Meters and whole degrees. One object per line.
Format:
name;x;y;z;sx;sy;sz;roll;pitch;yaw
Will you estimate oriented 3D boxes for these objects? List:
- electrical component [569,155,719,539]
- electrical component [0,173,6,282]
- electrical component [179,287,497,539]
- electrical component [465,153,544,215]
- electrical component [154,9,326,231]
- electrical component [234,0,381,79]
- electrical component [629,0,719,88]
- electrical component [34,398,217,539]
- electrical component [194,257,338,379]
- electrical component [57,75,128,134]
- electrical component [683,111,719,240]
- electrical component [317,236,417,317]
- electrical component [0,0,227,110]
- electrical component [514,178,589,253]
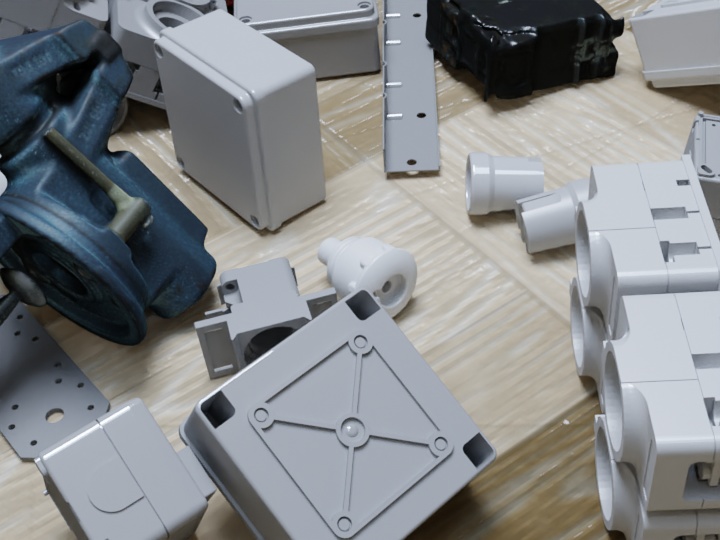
electrical component;0.146;0.043;0.534;0.060;0.105;0.186;-3;44;4
electrical component;-0.227;-0.065;0.725;0.089;0.061;0.150;-26;47;-19
electrical component;-0.011;0.083;0.516;0.109;0.056;0.108;-35;82;-26
electrical component;0.093;-0.056;0.692;0.046;0.040;0.040;0;44;0
electrical component;-0.078;-0.099;0.709;0.056;0.108;0.109;-31;49;-27
electrical component;-0.042;-0.201;0.847;0.109;0.056;0.108;-7;44;0
electrical component;0.267;-0.176;0.752;0.109;0.056;0.109;-31;20;-23
electrical component;-0.111;0.108;0.513;0.061;0.096;0.061;-31;78;-23
electrical component;-0.054;0.028;0.621;0.081;0.042;0.063;-13;42;-7
electrical component;-0.206;-0.129;0.801;0.045;0.045;0.055;-33;49;-25
electrical component;0.245;-0.048;0.654;0.096;0.061;0.061;10;48;8
electrical component;0.000;0.000;0.643;0.048;0.048;0.062;-34;43;-25
electrical component;-0.187;-0.187;0.781;0.186;0.060;0.105;16;37;-26
electrical component;0.122;-0.032;0.664;0.046;0.040;0.040;-14;44;1
